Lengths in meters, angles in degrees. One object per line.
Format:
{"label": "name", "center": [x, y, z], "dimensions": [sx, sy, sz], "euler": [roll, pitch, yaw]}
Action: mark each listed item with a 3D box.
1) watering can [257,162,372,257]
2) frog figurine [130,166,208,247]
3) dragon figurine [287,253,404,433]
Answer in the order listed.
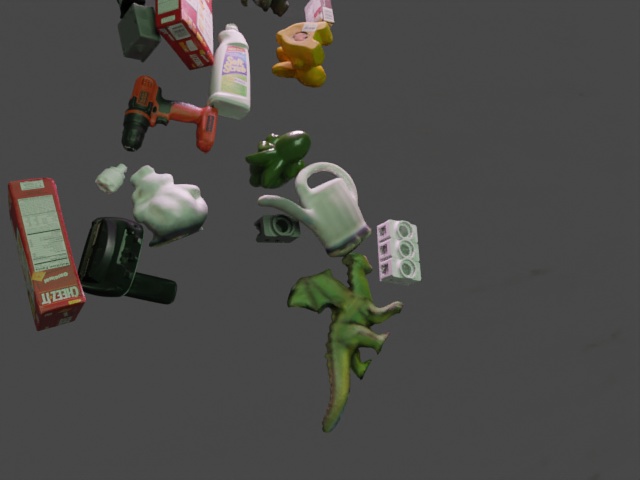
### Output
{"label": "watering can", "center": [0.004, -0.059, 1.172], "dimensions": [0.353, 0.103, 0.224], "euler": [-34, 95, -53]}
{"label": "frog figurine", "center": [-0.301, -0.077, 1.013], "dimensions": [0.138, 0.122, 0.159], "euler": [-23, 95, -17]}
{"label": "dragon figurine", "center": [0.033, 0.182, 1.141], "dimensions": [0.243, 0.119, 0.418], "euler": [35, 53, 5]}
